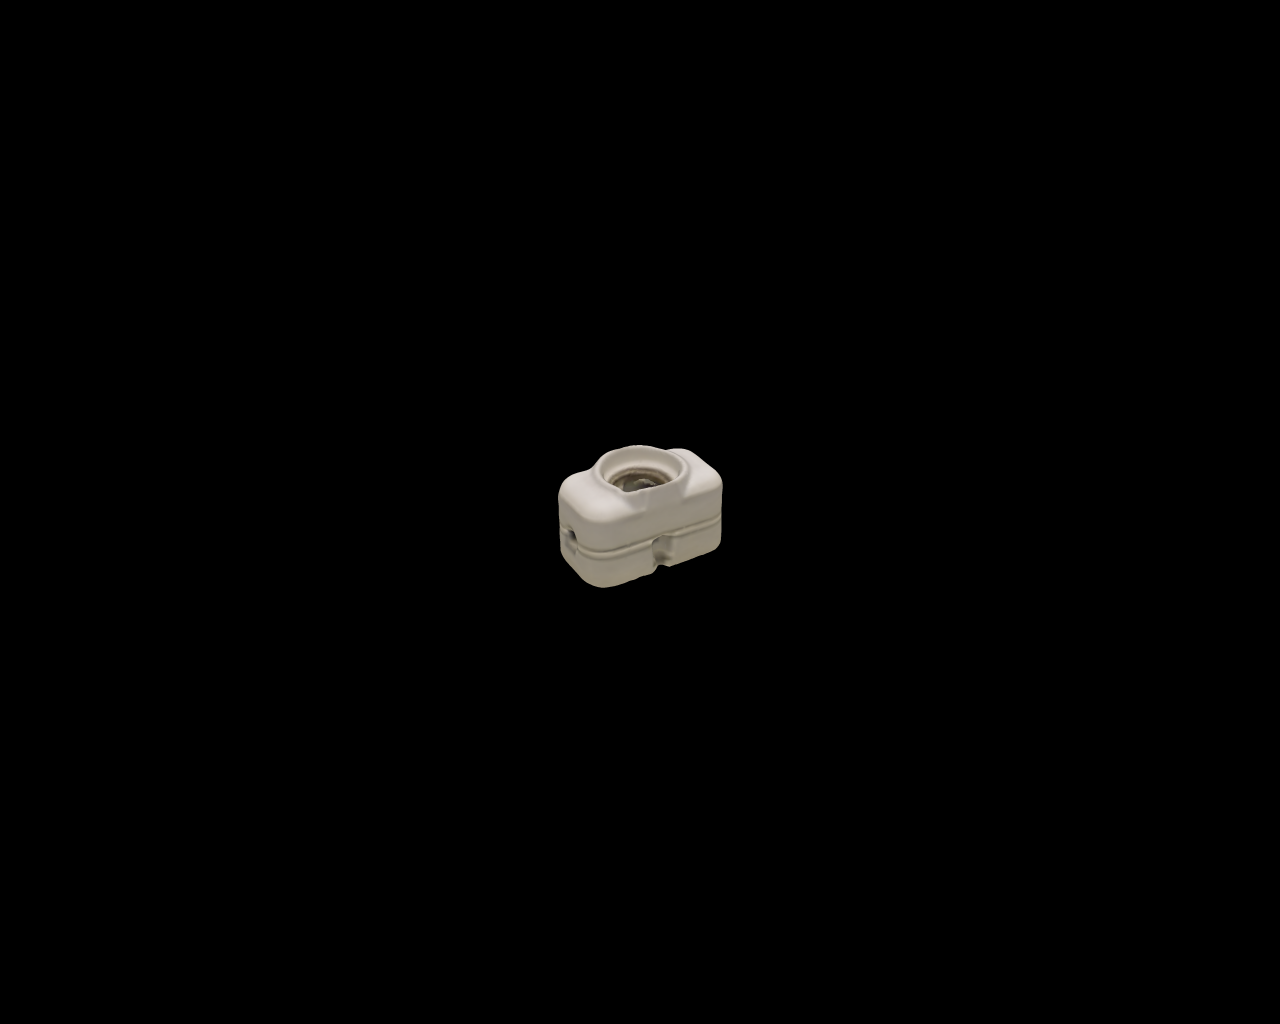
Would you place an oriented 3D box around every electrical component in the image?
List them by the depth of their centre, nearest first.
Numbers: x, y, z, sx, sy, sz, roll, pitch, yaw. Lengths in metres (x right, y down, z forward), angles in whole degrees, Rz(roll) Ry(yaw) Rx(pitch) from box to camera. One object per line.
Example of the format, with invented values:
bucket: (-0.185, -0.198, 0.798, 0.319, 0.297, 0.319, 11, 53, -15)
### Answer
electrical component: (0.001, -0.003, 0.650, 0.095, 0.059, 0.054, -17, 36, -24)
